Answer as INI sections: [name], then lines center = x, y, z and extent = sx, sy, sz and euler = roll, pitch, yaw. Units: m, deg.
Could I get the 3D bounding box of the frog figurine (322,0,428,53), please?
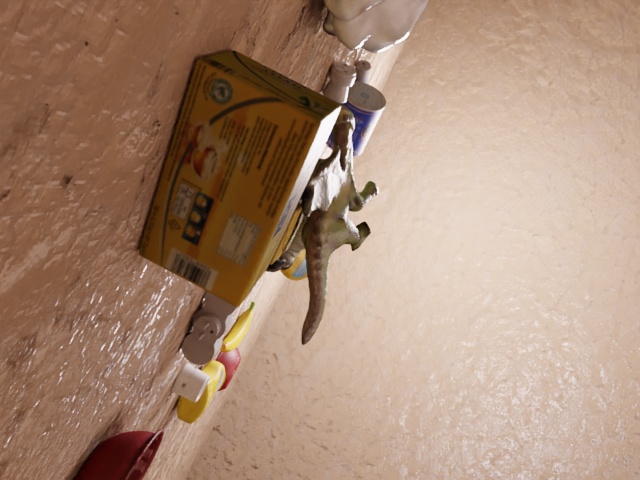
[frog figurine]
center = 0.064, -0.271, 0.548
extent = 0.137, 0.122, 0.161
euler = -44, -168, 5

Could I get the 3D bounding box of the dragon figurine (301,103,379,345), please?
[dragon figurine]
center = 0.003, -0.043, 0.860
extent = 0.239, 0.122, 0.417
euler = 54, 46, -62
